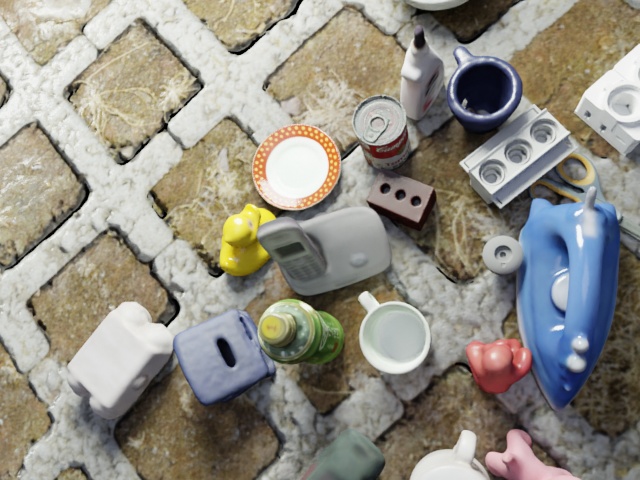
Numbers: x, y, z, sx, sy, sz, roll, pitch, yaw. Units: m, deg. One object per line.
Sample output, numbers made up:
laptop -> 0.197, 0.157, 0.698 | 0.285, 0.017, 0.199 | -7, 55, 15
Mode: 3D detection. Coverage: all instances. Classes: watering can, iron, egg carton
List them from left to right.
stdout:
egg carton -> -0.273, 0.166, 0.790 | 0.107, 0.069, 0.150 | 37, 88, 17
watering can -> 0.141, 0.297, 0.610 | 0.100, 0.194, 0.173 | -9, 76, 10
iron -> 0.291, 0.069, 0.655 | 0.118, 0.141, 0.258 | 4, 79, 13

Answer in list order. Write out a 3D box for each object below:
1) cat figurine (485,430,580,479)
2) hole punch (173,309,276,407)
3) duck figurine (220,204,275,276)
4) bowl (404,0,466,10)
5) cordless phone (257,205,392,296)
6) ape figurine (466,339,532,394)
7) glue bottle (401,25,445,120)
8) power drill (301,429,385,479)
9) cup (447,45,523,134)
cat figurine -> 0.251, 0.276, 0.631 | 0.127, 0.118, 0.067 | 39, 88, 17
hole punch -> -0.125, 0.150, 0.751 | 0.101, 0.091, 0.108 | -32, 74, 4
duck figurine -> -0.107, -0.003, 0.783 | 0.077, 0.086, 0.104 | 30, 86, 16
bowl -> 0.169, -0.391, 0.813 | 0.167, 0.075, 0.167 | -2, 78, 11
cordless phone -> 0.006, 0.003, 0.706 | 0.147, 0.185, 0.094 | -21, 74, 7
ape figurine -> 0.211, 0.145, 0.681 | 0.077, 0.092, 0.076 | 26, 85, 16
glue bottle -> 0.129, -0.221, 0.734 | 0.037, 0.173, 0.078 | 27, 85, 16
power drill -> -0.010, 0.310, 0.632 | 0.075, 0.209, 0.230 | 36, 87, 17
cup -> 0.206, -0.189, 0.752 | 0.091, 0.095, 0.117 | -27, 74, 5
